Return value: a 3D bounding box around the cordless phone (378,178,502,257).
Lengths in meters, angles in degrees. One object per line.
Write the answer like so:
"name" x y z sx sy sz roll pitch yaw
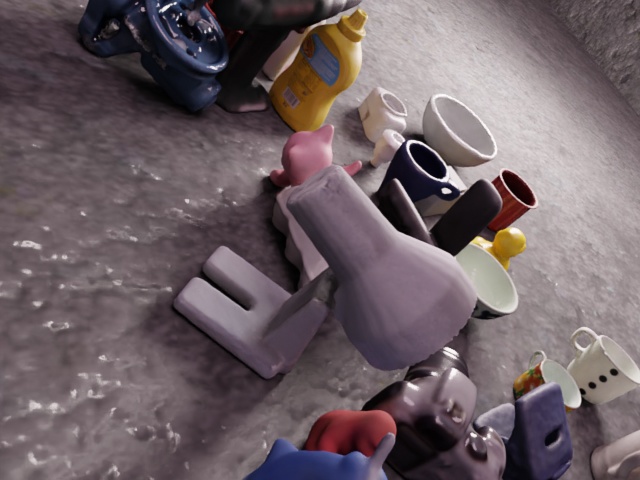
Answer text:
"cordless phone" 0.152 -0.038 0.762 0.094 0.184 0.147 -3 56 -43

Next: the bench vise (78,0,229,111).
"bench vise" -0.179 -0.278 0.664 0.208 0.219 0.121 24 42 -24

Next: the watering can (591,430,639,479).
"watering can" 0.464 0.279 0.733 0.173 0.193 0.101 -6 58 -44

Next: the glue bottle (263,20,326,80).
"glue bottle" -0.021 -0.323 0.886 0.037 0.173 0.078 46 38 4

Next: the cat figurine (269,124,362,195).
"cat figurine" -0.005 -0.093 0.729 0.128 0.117 0.067 10 48 -35

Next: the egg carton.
"egg carton" 0.006 0.002 0.688 0.108 0.069 0.150 2 54 -41

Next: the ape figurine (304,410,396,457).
"ape figurine" 0.033 0.185 0.520 0.078 0.092 0.076 19 44 -28

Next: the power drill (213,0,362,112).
"power drill" -0.063 -0.274 0.773 0.230 0.208 0.075 -21 70 -50

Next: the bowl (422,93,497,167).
"bowl" 0.252 -0.195 1.091 0.168 0.074 0.167 24 41 -23

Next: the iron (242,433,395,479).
"iron" -0.012 0.250 0.378 0.119 0.141 0.258 35 38 -10

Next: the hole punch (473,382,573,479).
"hole punch" 0.256 0.232 0.677 0.109 0.091 0.101 -5 58 -44

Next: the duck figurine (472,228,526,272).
"duck figurine" 0.283 0.013 0.912 0.105 0.086 0.077 8 49 -37

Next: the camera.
"camera" 0.133 0.182 0.606 0.143 0.100 0.137 42 37 -1

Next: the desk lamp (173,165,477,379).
"desk lamp" 0.004 0.043 0.529 0.203 0.213 0.118 38 38 -7

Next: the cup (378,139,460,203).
"cup" 0.144 -0.083 0.871 0.118 0.094 0.092 36 38 -10
